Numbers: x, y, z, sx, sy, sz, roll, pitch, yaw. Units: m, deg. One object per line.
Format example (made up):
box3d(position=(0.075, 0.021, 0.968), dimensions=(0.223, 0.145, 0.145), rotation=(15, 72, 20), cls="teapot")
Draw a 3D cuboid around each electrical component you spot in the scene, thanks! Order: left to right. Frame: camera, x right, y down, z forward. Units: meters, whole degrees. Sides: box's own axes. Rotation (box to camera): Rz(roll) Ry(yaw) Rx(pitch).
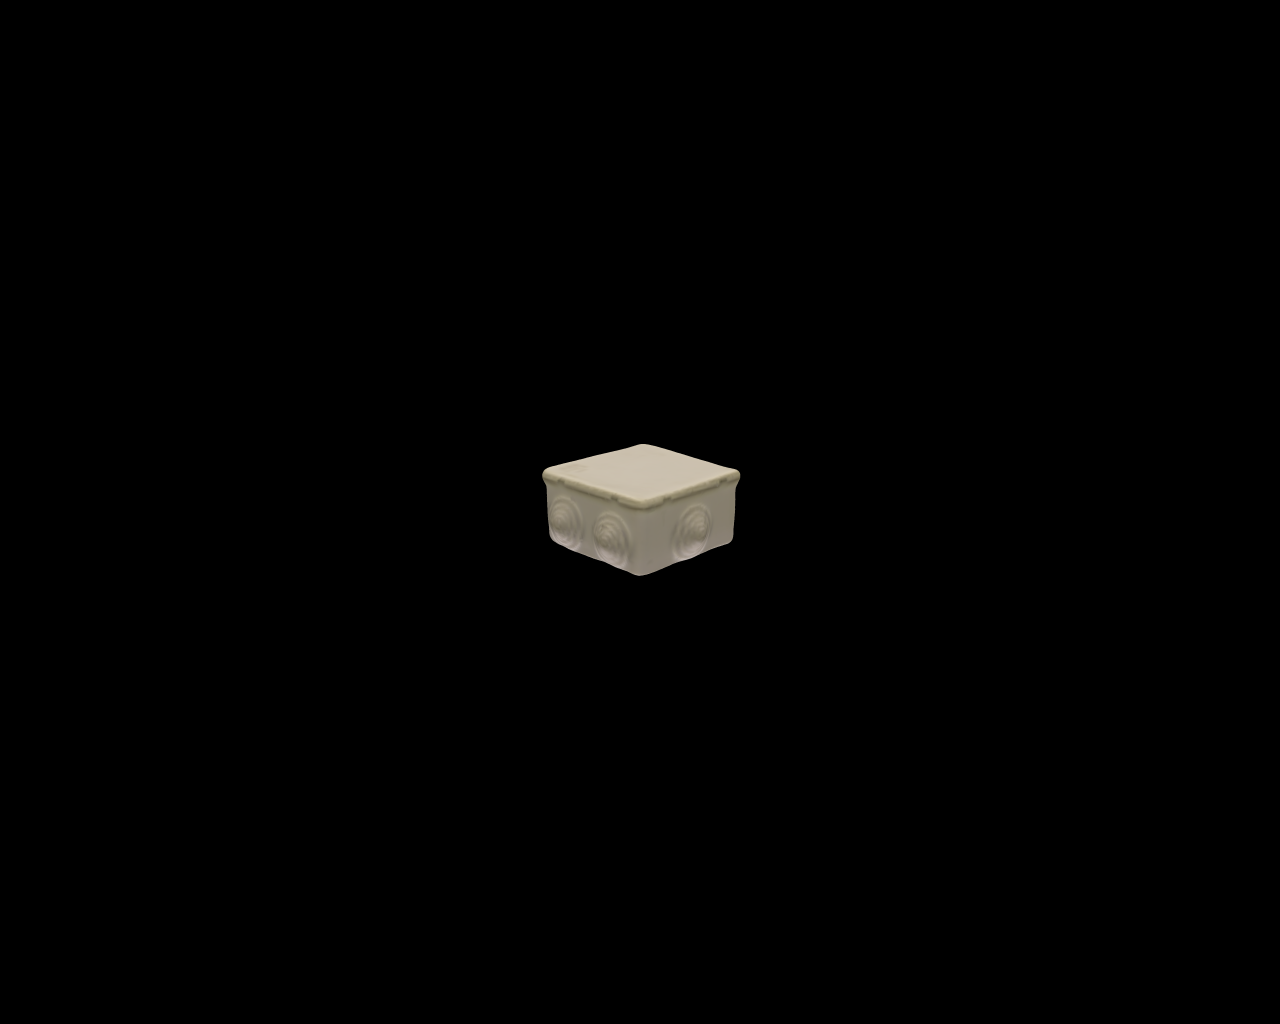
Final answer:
box3d(position=(0.001, -0.003, 0.650), dimensions=(0.100, 0.048, 0.100), rotation=(-18, 26, -41), cls="electrical component")
